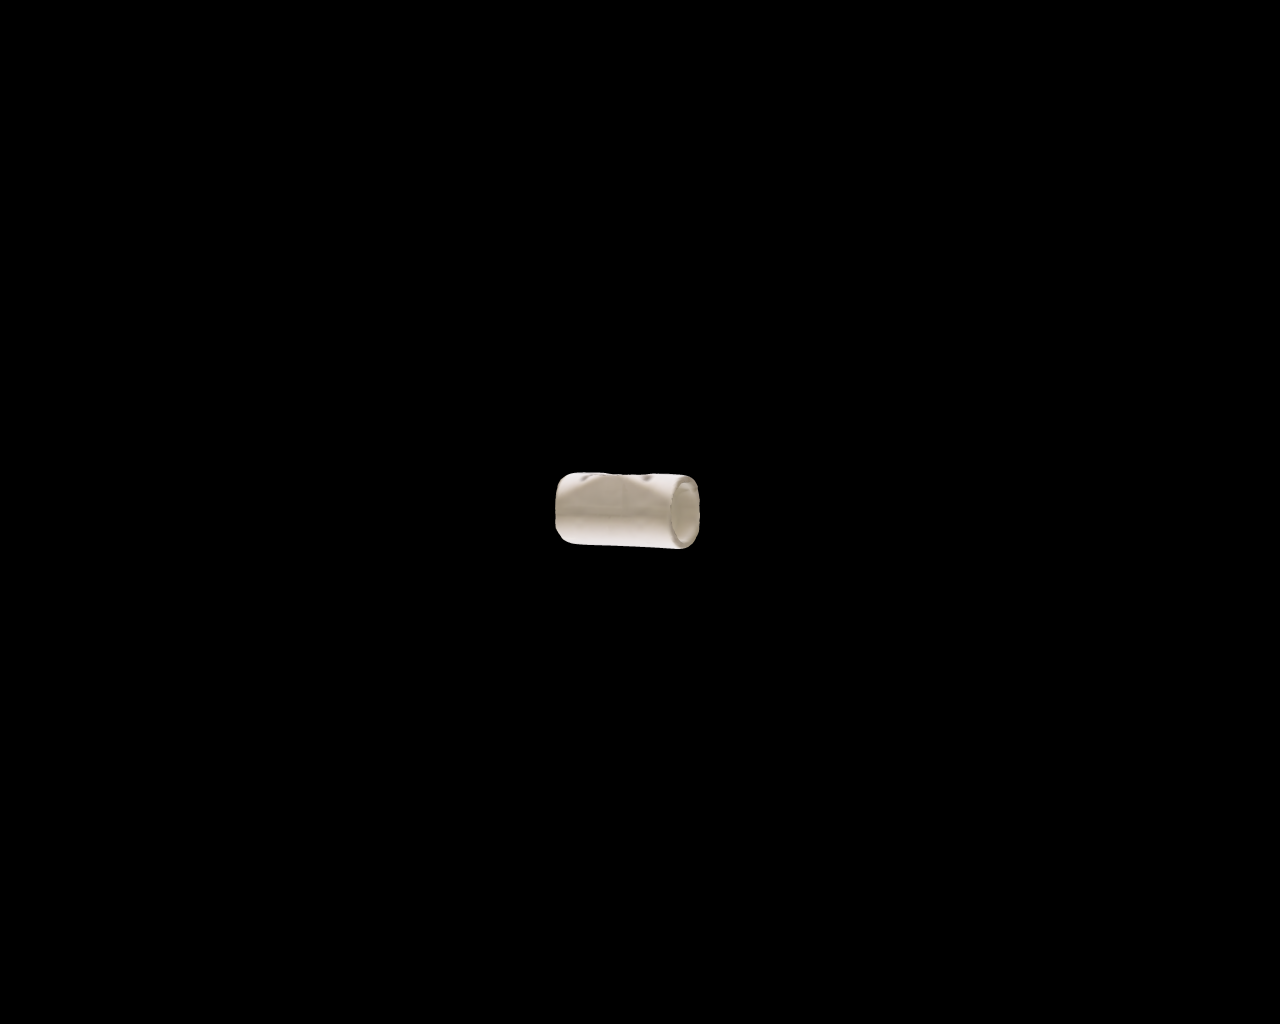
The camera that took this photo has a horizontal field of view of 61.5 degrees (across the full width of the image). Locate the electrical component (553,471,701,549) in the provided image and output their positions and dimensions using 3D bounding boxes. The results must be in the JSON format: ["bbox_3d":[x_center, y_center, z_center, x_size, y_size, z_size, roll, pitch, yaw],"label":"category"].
[{"bbox_3d":[0.001,-0.003,0.650,0.077,0.044,0.079,2,4,27],"label":"electrical component"}]
